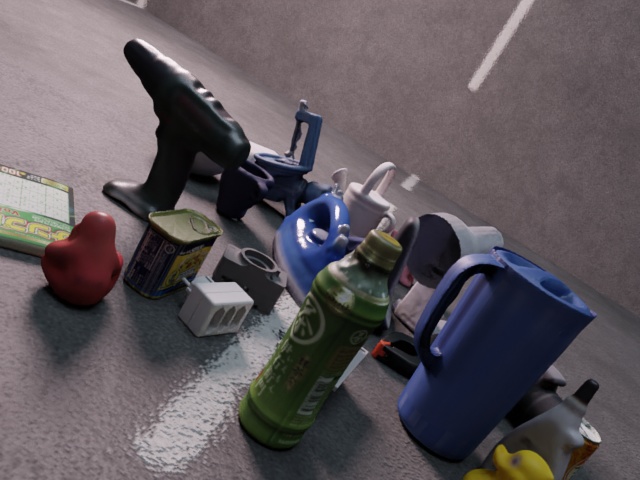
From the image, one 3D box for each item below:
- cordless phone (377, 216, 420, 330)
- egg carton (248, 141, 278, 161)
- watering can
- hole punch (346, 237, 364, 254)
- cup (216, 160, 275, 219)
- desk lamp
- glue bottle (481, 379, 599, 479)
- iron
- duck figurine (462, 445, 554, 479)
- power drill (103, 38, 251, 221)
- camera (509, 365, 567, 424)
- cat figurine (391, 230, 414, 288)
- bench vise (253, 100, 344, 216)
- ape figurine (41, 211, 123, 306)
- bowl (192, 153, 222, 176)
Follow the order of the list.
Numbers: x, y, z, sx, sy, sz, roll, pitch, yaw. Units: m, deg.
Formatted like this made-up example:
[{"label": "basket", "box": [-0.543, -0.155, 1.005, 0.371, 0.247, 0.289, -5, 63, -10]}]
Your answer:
[{"label": "cordless phone", "box": [0.114, 0.040, 0.914, 0.094, 0.185, 0.147, 30, 17, -3]}, {"label": "egg carton", "box": [-0.136, -0.166, 1.267, 0.151, 0.069, 0.107, 15, 23, -42]}, {"label": "watering can", "box": [0.092, -0.086, 1.216, 0.173, 0.194, 0.101, 32, 17, 3]}, {"label": "hole punch", "box": [0.096, 0.023, 1.093, 0.109, 0.091, 0.100, 12, 26, -48]}, {"label": "cup", "box": [-0.131, -0.077, 0.981, 0.092, 0.095, 0.117, 17, 22, -40]}, {"label": "desk lamp", "box": [0.214, 0.060, 0.980, 0.204, 0.213, 0.117, 12, 25, -47]}, {"label": "glue bottle", "box": [0.262, 0.228, 0.656, 0.037, 0.173, 0.078, 14, 23, -43]}, {"label": "iron", "box": [0.008, 0.003, 0.912, 0.119, 0.141, 0.258, 26, 18, -17]}, {"label": "duck figurine", "box": [0.213, 0.268, 0.609, 0.078, 0.086, 0.104, 9, 27, -51]}, {"label": "power drill", "box": [-0.220, -0.141, 0.812, 0.229, 0.208, 0.076, 33, 17, 7]}, {"label": "camera", "box": [0.316, 0.236, 0.853, 0.144, 0.100, 0.136, 20, 20, -32]}, {"label": "cat figurine", "box": [0.191, 0.030, 1.191, 0.127, 0.117, 0.067, 34, 17, 9]}, {"label": "bench vise", "box": [-0.033, -0.153, 1.148, 0.208, 0.219, 0.121, 28, 17, -11]}, {"label": "ape figurine", "box": [-0.228, 0.012, 0.567, 0.078, 0.092, 0.076, 21, 19, -30]}, {"label": "bowl", "box": [-0.237, -0.172, 1.102, 0.168, 0.074, 0.167, 28, 17, -9]}]
